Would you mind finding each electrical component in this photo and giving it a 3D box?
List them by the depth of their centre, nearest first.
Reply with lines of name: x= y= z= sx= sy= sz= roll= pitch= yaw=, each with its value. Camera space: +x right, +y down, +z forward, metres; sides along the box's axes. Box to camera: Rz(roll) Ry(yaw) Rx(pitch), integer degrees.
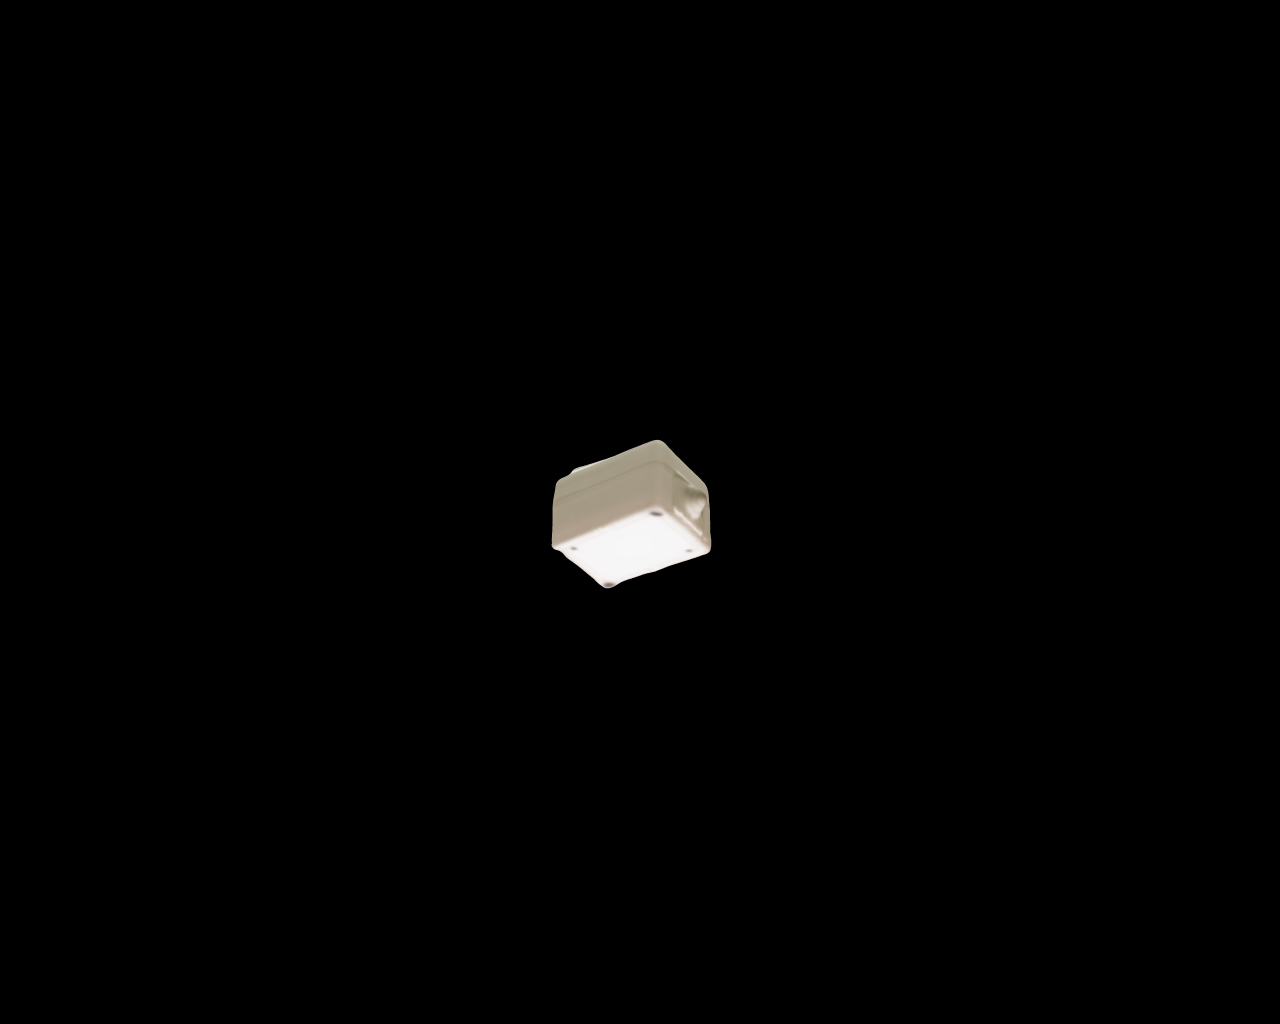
electrical component: x=0.001 y=-0.003 z=0.650 sx=0.096 sy=0.061 sz=0.061 roll=-21 pitch=-40 yaw=26
